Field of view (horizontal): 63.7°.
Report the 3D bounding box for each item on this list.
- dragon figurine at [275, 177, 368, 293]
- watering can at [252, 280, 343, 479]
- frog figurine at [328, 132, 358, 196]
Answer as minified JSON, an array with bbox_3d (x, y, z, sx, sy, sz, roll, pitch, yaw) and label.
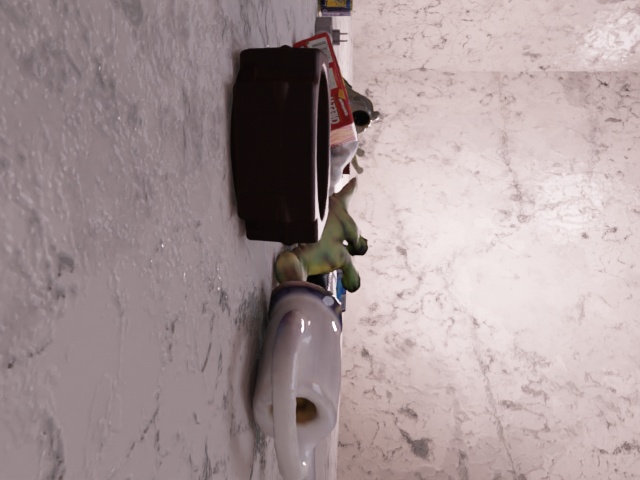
[{"bbox_3d":[0.003,-0.044,0.880,0.237,0.122,0.420,73,22,-45],"label":"dragon figurine"},{"bbox_3d":[-0.024,0.202,0.666,0.230,0.104,0.339,-83,172,-46],"label":"watering can"},{"bbox_3d":[0.033,-0.181,1.143,0.137,0.123,0.159,168,-88,-75],"label":"frog figurine"}]
